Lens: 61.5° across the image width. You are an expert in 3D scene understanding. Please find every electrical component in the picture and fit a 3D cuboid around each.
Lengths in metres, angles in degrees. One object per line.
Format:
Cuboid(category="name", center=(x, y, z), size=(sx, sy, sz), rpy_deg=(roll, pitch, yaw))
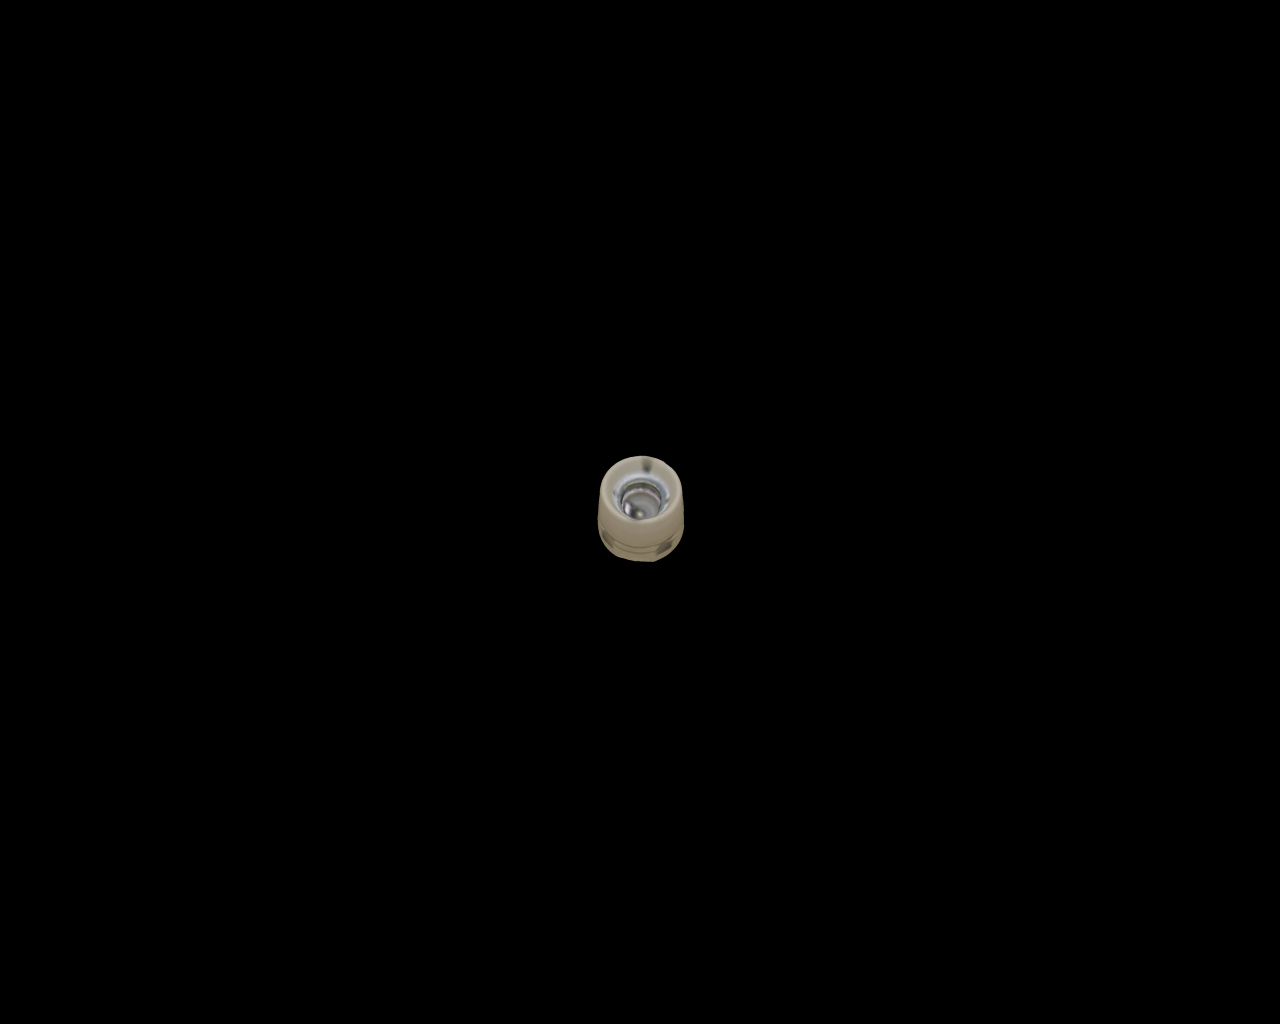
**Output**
Cuboid(category="electrical component", center=(0.001, -0.003, 0.650), size=(0.055, 0.055, 0.047), rpy_deg=(0, -30, 0))
